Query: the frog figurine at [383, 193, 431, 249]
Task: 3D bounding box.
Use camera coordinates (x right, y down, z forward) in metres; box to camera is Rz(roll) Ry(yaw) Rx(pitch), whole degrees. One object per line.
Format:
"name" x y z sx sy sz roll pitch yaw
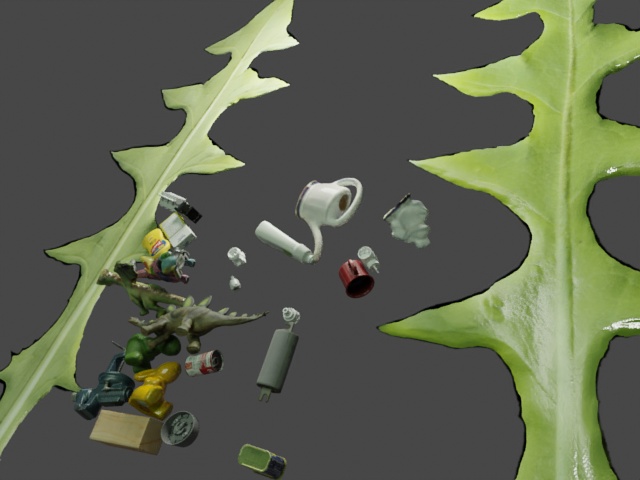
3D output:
"frog figurine" 0.288 -0.046 1.599 0.138 0.121 0.160 -39 82 -15

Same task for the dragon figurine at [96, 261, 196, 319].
"dragon figurine" -0.638 0.164 1.835 0.409 0.238 0.125 -1 51 31

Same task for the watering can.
"watering can" 0.005 -0.089 1.759 0.225 0.102 0.353 15 59 37
